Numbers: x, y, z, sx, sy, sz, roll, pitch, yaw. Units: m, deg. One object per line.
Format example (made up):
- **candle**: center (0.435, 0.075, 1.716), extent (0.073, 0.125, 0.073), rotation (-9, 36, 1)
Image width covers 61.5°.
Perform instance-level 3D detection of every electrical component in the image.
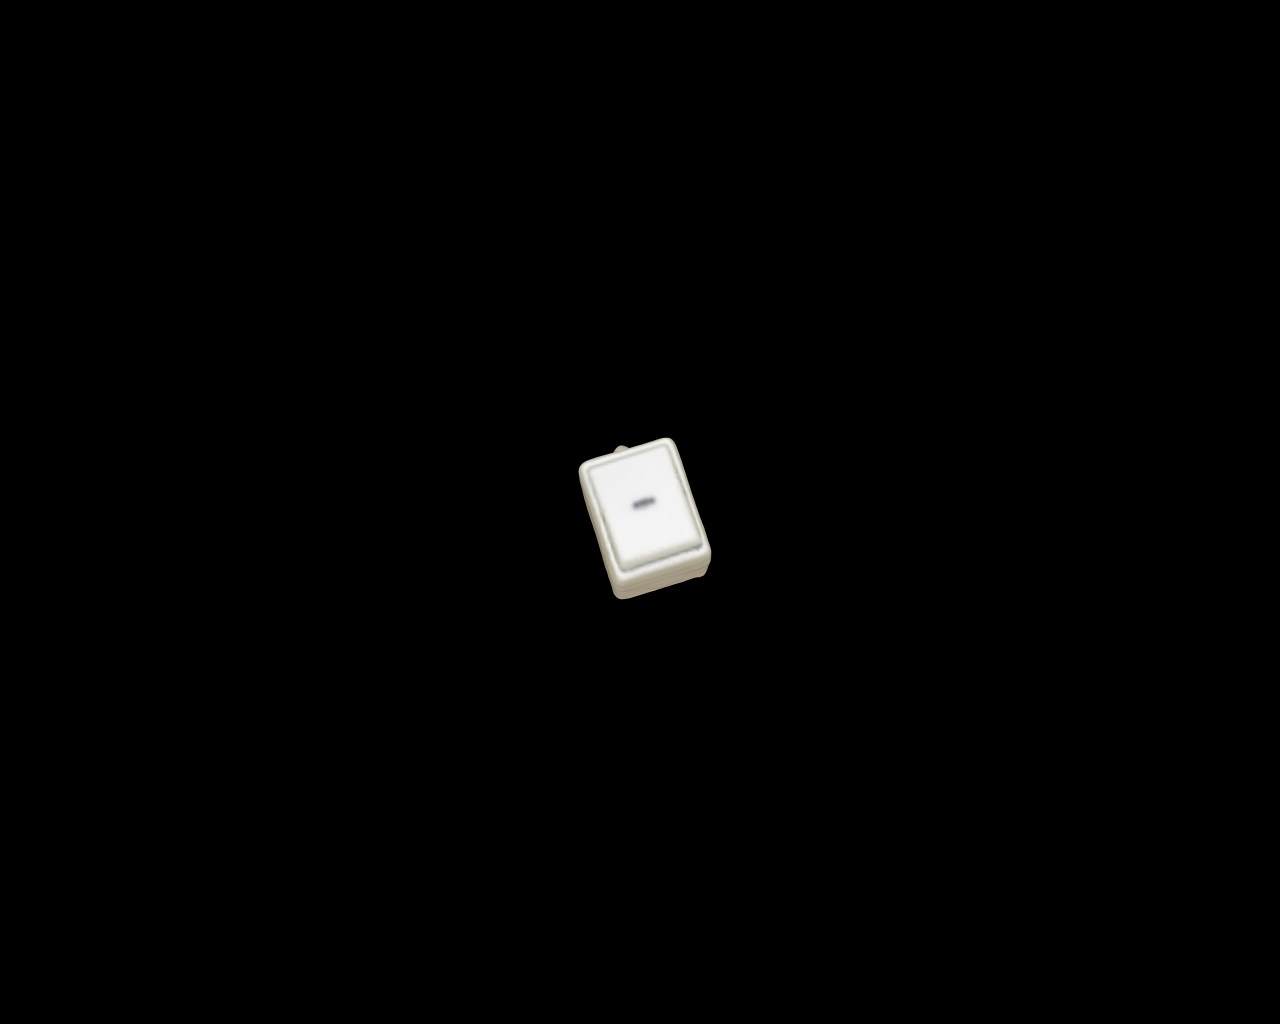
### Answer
- **electrical component**: center (0.001, -0.003, 0.650), extent (0.062, 0.096, 0.061), rotation (-17, -15, -5)
